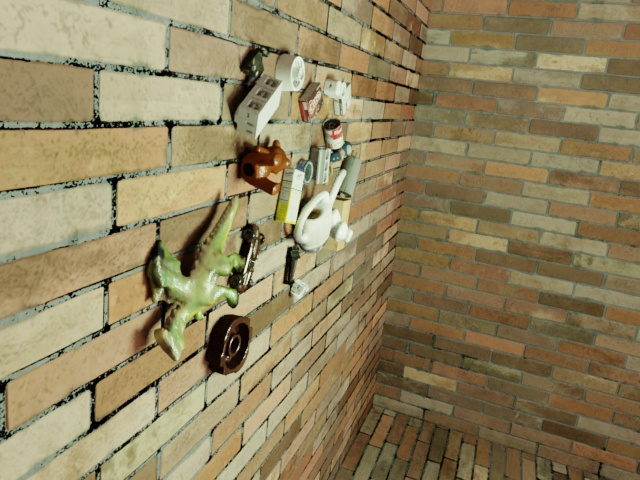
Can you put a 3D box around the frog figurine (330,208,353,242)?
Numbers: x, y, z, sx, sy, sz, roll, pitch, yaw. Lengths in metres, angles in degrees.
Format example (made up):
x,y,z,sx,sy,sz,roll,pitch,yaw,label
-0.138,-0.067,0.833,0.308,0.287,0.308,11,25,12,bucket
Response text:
x,y,z,sx,sy,sz,roll,pitch,yaw,label
0.056,-0.062,1.997,0.125,0.160,0.134,-55,150,-51,frog figurine

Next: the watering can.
x,y,z,sx,sy,sz,roll,pitch,yaw,label
0.006,-0.094,1.862,0.354,0.104,0.219,-50,155,-40,watering can

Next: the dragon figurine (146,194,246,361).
x,y,z,sx,sy,sz,roll,pitch,yaw,label
-0.291,0.065,1.185,0.240,0.122,0.415,28,65,-61,dragon figurine
